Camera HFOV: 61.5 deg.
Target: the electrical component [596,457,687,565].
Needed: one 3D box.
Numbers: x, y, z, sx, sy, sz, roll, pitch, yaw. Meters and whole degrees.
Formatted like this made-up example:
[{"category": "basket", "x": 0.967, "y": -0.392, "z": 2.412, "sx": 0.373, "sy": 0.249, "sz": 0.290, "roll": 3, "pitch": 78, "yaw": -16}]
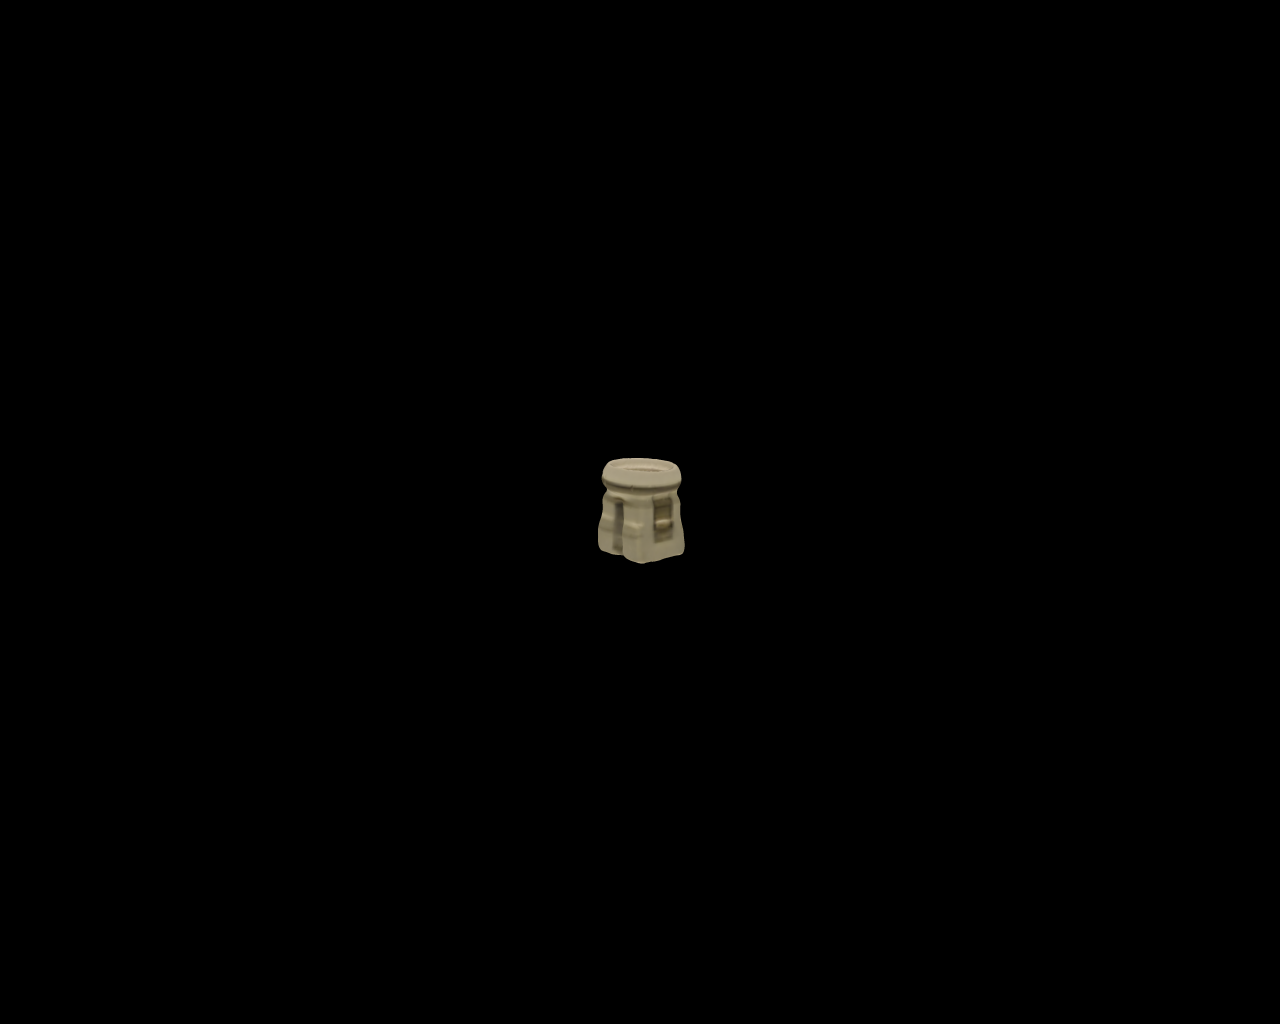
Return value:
[{"category": "electrical component", "x": 0.001, "y": -0.003, "z": 0.650, "sx": 0.048, "sy": 0.055, "sz": 0.066, "roll": -11, "pitch": 17, "yaw": -38}]
